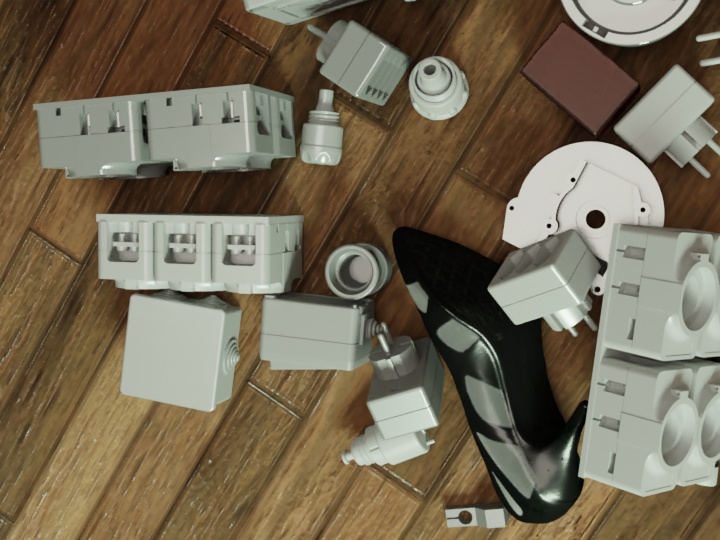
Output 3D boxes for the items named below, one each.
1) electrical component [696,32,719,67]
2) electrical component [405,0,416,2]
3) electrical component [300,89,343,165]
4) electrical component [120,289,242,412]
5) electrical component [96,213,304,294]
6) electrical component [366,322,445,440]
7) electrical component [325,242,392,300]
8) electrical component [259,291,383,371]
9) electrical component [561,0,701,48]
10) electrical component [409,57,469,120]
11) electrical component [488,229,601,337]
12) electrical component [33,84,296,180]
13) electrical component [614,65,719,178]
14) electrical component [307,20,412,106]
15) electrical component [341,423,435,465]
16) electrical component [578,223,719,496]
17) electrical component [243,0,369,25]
[{"bbox_3d":[0.289,-0.169,0.795,0.076,0.047,0.083,-8,91,16],"label":"electrical component"},{"bbox_3d":[0.055,-0.251,0.838,0.051,0.080,0.080,0,94,10],"label":"electrical component"},{"bbox_3d":[-0.031,-0.119,0.893,0.035,0.035,0.061,6,93,15],"label":"electrical component"},{"bbox_3d":[-0.153,0.068,0.931,0.100,0.048,0.099,9,96,15],"label":"electrical component"},{"bbox_3d":[-0.132,-0.015,0.898,0.150,0.089,0.061,2,94,15],"label":"electrical component"},{"bbox_3d":[0.031,0.077,0.853,0.047,0.083,0.075,-18,110,16],"label":"electrical component"},{"bbox_3d":[0.000,0.000,0.881,0.045,0.055,0.045,1,94,15],"label":"electrical component"},{"bbox_3d":[-0.029,0.053,0.889,0.096,0.062,0.061,6,95,15],"label":"electrical component"},{"bbox_3d":[0.205,-0.219,0.807,0.108,0.060,0.108,1,94,15],"label":"electrical component"},{"bbox_3d":[0.059,-0.148,0.849,0.048,0.062,0.048,-2,81,12],"label":"electrical component"},{"bbox_3d":[0.149,0.020,0.809,0.066,0.047,0.076,-24,111,46],"label":"electrical component"},{"bbox_3d":[-0.158,-0.110,0.891,0.186,0.105,0.060,-2,93,16],"label":"electrical component"},{"bbox_3d":[0.243,-0.103,0.812,0.076,0.047,0.065,45,103,8],"label":"electrical component"},{"bbox_3d":[-0.009,-0.173,0.857,0.076,0.083,0.047,35,102,10],"label":"electrical component"},{"bbox_3d":[0.021,0.142,0.893,0.078,0.040,0.040,-24,87,16],"label":"electrical component"},{"bbox_3d":[0.228,0.064,0.788,0.060,0.105,0.186,12,98,45],"label":"electrical component"},{"bbox_3d":[-0.031,-0.238,0.847,0.109,0.109,0.056,-14,93,16],"label":"electrical component"}]
